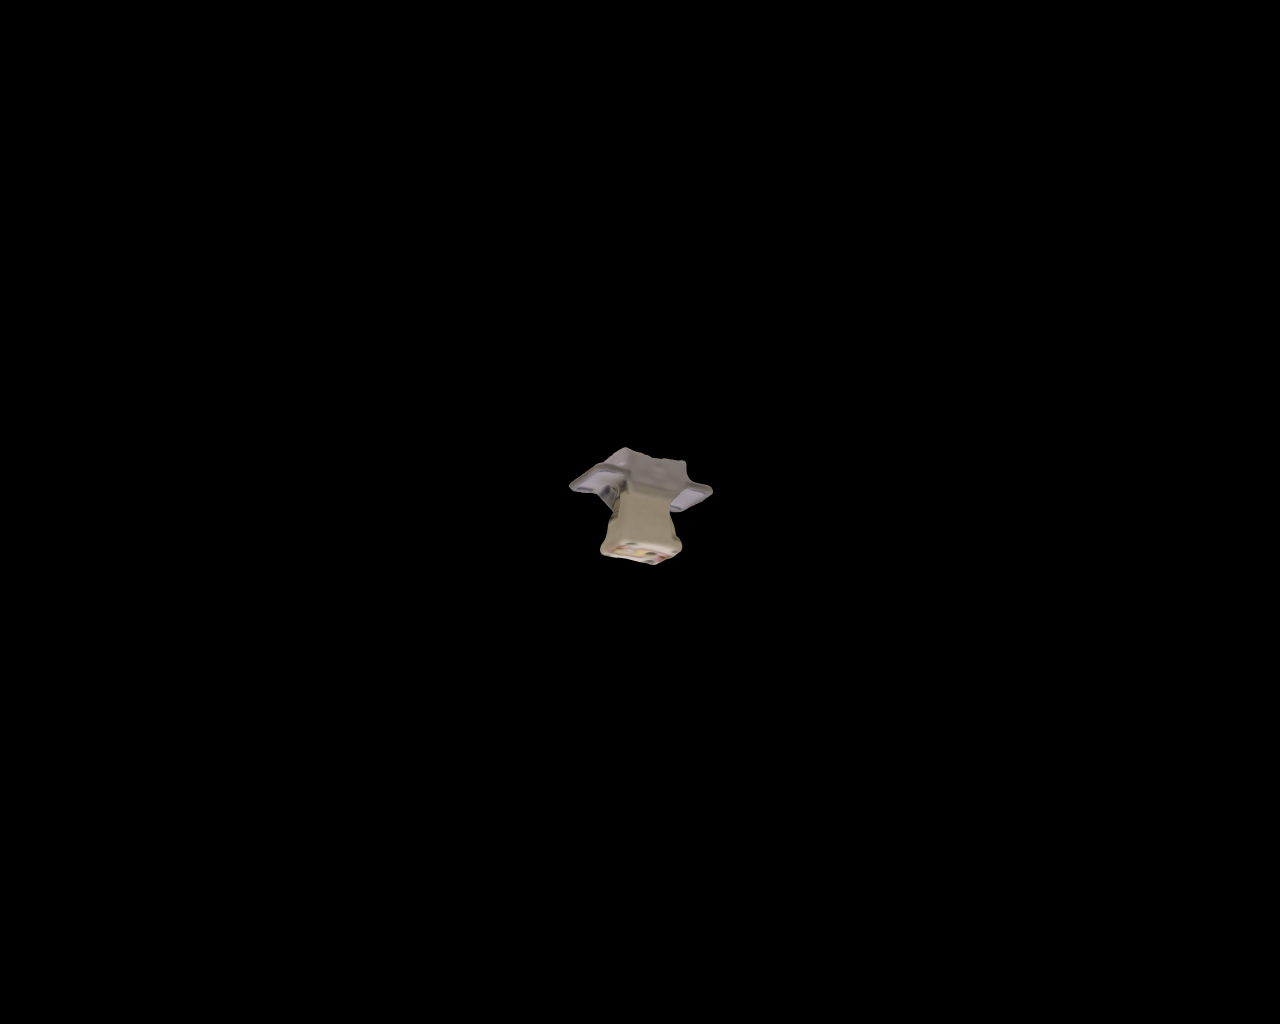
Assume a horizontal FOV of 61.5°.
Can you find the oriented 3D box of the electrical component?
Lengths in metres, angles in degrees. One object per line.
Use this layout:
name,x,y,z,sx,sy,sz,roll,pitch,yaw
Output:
electrical component,0.001,-0.003,0.650,0.081,0.064,0.042,11,-23,-27
